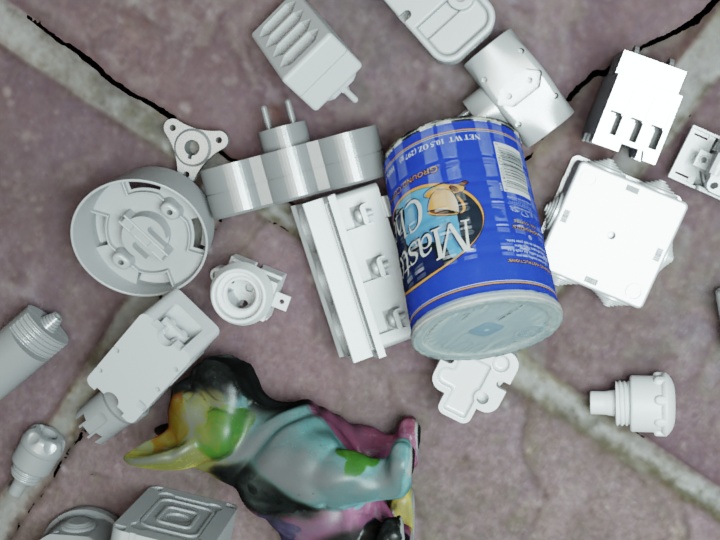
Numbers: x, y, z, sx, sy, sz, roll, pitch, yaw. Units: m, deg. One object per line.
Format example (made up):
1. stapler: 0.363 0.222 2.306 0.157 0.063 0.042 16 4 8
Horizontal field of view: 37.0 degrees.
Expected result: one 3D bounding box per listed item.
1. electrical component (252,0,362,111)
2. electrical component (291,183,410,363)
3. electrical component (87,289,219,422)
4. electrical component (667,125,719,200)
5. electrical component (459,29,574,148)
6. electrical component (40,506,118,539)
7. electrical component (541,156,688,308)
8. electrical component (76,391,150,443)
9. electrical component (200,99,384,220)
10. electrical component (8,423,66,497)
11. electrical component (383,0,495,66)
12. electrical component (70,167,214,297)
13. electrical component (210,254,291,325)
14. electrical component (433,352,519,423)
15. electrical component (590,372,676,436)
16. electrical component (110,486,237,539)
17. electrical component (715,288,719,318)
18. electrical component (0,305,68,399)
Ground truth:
1. electrical component: -0.028 -0.150 0.788 0.047 0.083 0.076 -43 130 10
2. electrical component: 0.000 0.000 0.806 0.063 0.079 0.121 -19 96 -14
3. electrical component: -0.155 0.063 0.820 0.050 0.055 0.089 44 121 -1
4. electrical component: 0.269 -0.069 0.769 0.081 0.064 0.042 24 99 2
5. electrical component: 0.102 -0.122 0.789 0.079 0.043 0.077 -38 93 10
6. electrical component: -0.226 0.237 0.870 0.080 0.051 0.080 1 98 6
7. electrical component: 0.182 -0.028 0.792 0.100 0.048 0.099 23 99 3
8. electrical component: -0.198 0.111 0.857 0.046 0.040 0.040 -37 93 16
9. electrical component: -0.054 -0.090 0.805 0.138 0.052 0.073 -14 96 8
10. electrical component: -0.267 0.157 0.872 0.035 0.035 0.061 32 102 1
11. electrical component: 0.052 -0.196 0.776 0.054 0.059 0.095 -41 92 10
12. electrical component: -0.161 -0.029 0.816 0.099 0.064 0.099 2 112 6
13. electrical component: -0.087 0.016 0.822 0.066 0.055 0.048 21 100 3
14. electrical component: 0.087 0.070 0.811 0.058 0.057 0.078 26 100 2
15. electrical component: 0.205 0.100 0.811 0.062 0.048 0.048 0 98 13
16. electrical component: -0.145 0.216 0.828 0.078 0.113 0.057 13 96 4
17. electrical component: 0.291 0.032 0.787 0.055 0.055 0.047 -14 93 8
18. electrical component: -0.269 0.062 0.854 0.081 0.043 0.043 -39 93 9
